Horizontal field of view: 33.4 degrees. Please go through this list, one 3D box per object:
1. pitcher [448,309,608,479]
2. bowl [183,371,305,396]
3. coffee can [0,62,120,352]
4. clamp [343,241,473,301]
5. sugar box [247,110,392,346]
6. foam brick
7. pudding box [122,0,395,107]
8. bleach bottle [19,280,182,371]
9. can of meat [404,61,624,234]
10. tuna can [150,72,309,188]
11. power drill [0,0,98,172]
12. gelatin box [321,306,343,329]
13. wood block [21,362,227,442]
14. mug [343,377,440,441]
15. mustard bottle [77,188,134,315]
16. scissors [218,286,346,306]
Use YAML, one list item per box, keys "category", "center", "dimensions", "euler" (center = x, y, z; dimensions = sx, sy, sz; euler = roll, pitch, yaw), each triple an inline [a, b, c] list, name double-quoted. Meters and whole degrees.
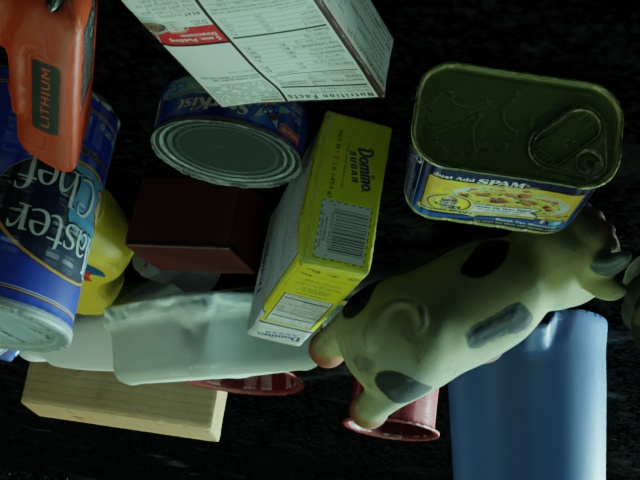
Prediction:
- category: "pitcher"
  center: [0.167, 0.182, 0.859]
  dimensions: [0.149, 0.243, 0.145]
  euler: [17, 158, -39]
- category: "bowl"
  center: [-0.091, 0.104, 1.026]
  dimensions: [0.162, 0.055, 0.162]
  euler: [8, 160, 3]
- category: "coffee can"
  center: [-0.180, -0.016, 0.619]
  dimensions: [0.103, 0.140, 0.103]
  euler: [8, 160, 3]
- category: "clamp"
  center: [0.096, 0.036, 0.784]
  dimensions: [0.210, 0.036, 0.164]
  euler: [-14, 155, 35]
- category: "sugar box"
  center: [-0.004, 0.001, 0.661]
  dimensions: [0.048, 0.093, 0.176]
  euler: [13, 160, -6]
- category: "foam brick"
  center: [-0.082, -0.010, 0.725]
  dimensions: [0.078, 0.051, 0.053]
  euler: [2, 160, 19]
- category: "pudding box"
  center: [-0.027, -0.102, 0.476]
  dimensions: [0.090, 0.039, 0.113]
  euler: [-1, 159, 23]
- category: "bleach bottle"
  center: [-0.210, 0.082, 0.967]
  dimensions: [0.251, 0.068, 0.102]
  euler: [-10, -164, 44]
- category: "can of meat"
  center: [0.095, -0.043, 0.555]
  dimensions: [0.102, 0.057, 0.084]
  euler: [9, 162, 2]
- category: "tuna can"
  center: [-0.050, -0.061, 0.598]
  dimensions: [0.086, 0.033, 0.086]
  euler: [8, 160, 3]
- category: "power drill"
  center: [-0.202, -0.085, 0.499]
  dimensions: [0.187, 0.057, 0.185]
  euler: [9, 138, -9]
- category: "gelatin box"
  center: [0.051, 0.079, 0.937]
  dimensions: [0.089, 0.030, 0.073]
  euler: [5, 160, 12]
- category: "wood block"
  center: [-0.209, 0.158, 1.174]
  dimensions: [0.206, 0.090, 0.091]
  euler: [8, 161, 2]
- category: "mug"
  center: [0.069, 0.147, 1.037]
  dimensions: [0.093, 0.081, 0.117]
  euler: [13, 159, -13]
- category: "mustard bottle"
  center: [-0.182, -0.003, 0.770]
  dimensions: [0.096, 0.058, 0.192]
  euler: [31, 155, -4]
- category: "scissors"
  center: [-0.021, 0.046, 0.899]
  dimensions: [0.096, 0.016, 0.202]
  euler: [21, 156, -30]
